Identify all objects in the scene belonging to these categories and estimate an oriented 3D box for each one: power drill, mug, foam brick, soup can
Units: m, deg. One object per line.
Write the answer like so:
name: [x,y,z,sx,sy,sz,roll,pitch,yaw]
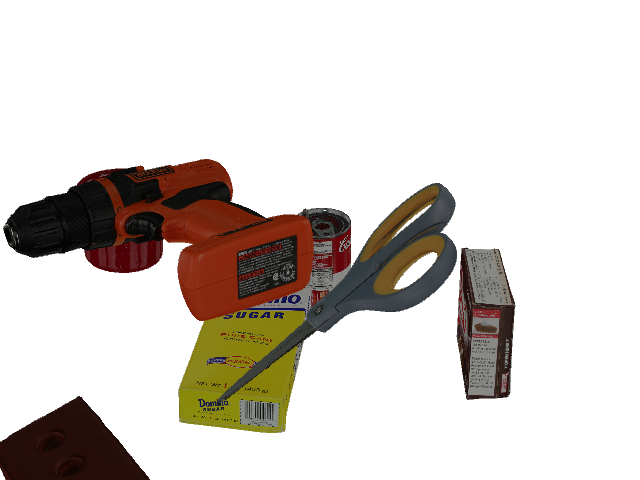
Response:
power drill: [-0.110,-0.005,0.764,0.184,0.057,0.188,-19,30,-33]
mug: [-0.205,-0.025,1.113,0.093,0.081,0.117,0,28,-9]
foam brick: [-0.118,0.127,0.528,0.052,0.051,0.078,-29,42,-25]
soup can: [0.002,0.023,1.246,0.068,0.102,0.068,-1,30,1]

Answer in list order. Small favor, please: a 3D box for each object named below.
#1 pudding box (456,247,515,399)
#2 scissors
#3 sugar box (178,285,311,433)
pudding box: [0.138,0.068,0.902,0.039,0.090,0.113,-1,23,1]
scissors: [0.012,0.048,0.644,0.016,0.202,0.096,40,7,-24]
sugar box: [-0.065,0.099,0.973,0.093,0.048,0.176,6,34,4]
